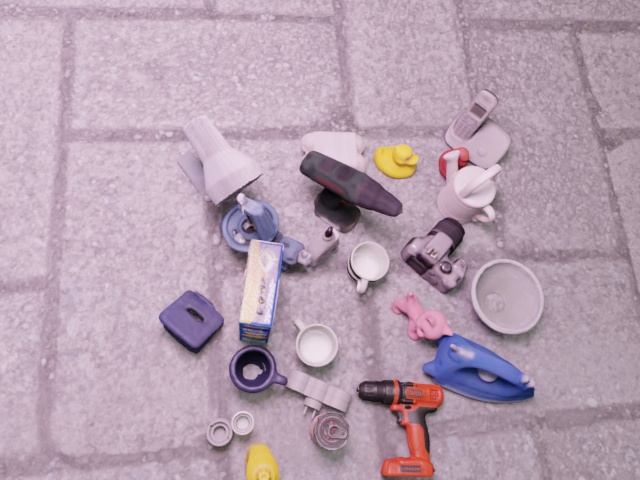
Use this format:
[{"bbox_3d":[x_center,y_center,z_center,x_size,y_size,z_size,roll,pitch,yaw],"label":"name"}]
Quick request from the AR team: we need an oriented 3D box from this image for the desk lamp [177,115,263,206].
[{"bbox_3d":[-0.217,-0.155,1.197,0.118,0.213,0.203,-36,80,-17],"label":"desk lamp"}]

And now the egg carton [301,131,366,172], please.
[{"bbox_3d":[0.031,-0.196,1.322,0.150,0.069,0.107,-1,73,-9],"label":"egg carton"}]

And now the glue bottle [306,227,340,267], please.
[{"bbox_3d":[0.011,0.004,1.200,0.078,0.173,0.037,-35,80,-16],"label":"glue bottle"}]

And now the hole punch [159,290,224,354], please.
[{"bbox_3d":[-0.258,0.159,1.155,0.108,0.091,0.101,38,71,5],"label":"hole punch"}]

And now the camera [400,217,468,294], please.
[{"bbox_3d":[0.276,0.023,1.271,0.143,0.100,0.137,42,72,6],"label":"camera"}]

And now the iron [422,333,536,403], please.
[{"bbox_3d":[0.352,0.270,1.182,0.258,0.141,0.119,22,71,-1],"label":"iron"}]

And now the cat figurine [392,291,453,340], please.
[{"bbox_3d":[0.218,0.163,1.209,0.067,0.117,0.127,-31,79,-16],"label":"cat figurine"}]

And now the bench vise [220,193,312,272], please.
[{"bbox_3d":[-0.106,-0.027,1.169,0.207,0.219,0.121,13,71,-4],"label":"bench vise"}]

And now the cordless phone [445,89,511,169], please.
[{"bbox_3d":[0.386,-0.261,1.333,0.147,0.185,0.094,35,71,4],"label":"cordless phone"}]

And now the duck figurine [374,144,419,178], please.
[{"bbox_3d":[0.181,-0.195,1.335,0.104,0.086,0.077,22,71,-1],"label":"duck figurine"}]

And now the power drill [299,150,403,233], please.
[{"bbox_3d":[0.057,-0.092,1.219,0.229,0.208,0.076,33,71,3],"label":"power drill"}]

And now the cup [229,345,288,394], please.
[{"bbox_3d":[-0.121,0.265,1.140,0.118,0.095,0.092,21,71,-1],"label":"cup"}]

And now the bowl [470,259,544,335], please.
[{"bbox_3d":[0.402,0.130,1.269,0.167,0.074,0.167,2,72,-7],"label":"bowl"}]

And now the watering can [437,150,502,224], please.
[{"bbox_3d":[0.333,-0.119,1.275,0.173,0.194,0.101,35,71,4],"label":"watering can"}]

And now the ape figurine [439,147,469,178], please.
[{"bbox_3d":[0.322,-0.187,1.350,0.078,0.092,0.076,-24,77,-14],"label":"ape figurine"}]
